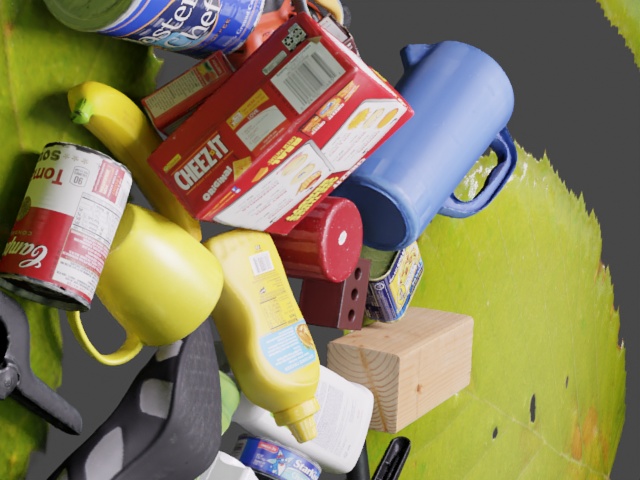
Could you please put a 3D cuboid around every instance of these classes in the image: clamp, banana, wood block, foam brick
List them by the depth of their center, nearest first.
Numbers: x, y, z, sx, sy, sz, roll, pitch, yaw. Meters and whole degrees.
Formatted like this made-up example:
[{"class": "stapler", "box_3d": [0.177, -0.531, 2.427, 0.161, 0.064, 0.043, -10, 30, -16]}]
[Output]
[{"class": "clamp", "box_3d": [-0.226, 0.102, 0.713, 0.120, 0.039, 0.171, -56, 138, -47]}, {"class": "banana", "box_3d": [-0.143, -0.064, 0.812, 0.197, 0.037, 0.069, 53, 29, -56]}, {"class": "foam brick", "box_3d": [0.015, 0.054, 1.110, 0.052, 0.051, 0.078, 12, 85, -60]}, {"class": "wood block", "box_3d": [0.096, 0.145, 1.235, 0.205, 0.090, 0.091, -15, 110, -59]}, {"class": "clamp", "box_3d": [0.059, 0.322, 1.259, 0.164, 0.036, 0.210, 15, 82, -61]}]

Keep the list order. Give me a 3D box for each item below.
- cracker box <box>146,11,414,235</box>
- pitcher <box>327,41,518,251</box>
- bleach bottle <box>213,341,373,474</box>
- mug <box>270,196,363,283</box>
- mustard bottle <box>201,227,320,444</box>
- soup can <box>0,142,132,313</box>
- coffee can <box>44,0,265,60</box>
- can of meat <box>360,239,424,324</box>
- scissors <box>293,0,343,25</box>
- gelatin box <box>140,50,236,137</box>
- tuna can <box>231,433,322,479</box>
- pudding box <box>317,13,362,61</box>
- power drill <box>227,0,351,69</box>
[{"class": "cracker box", "box_3d": [-0.023, -0.086, 0.864, 0.164, 0.072, 0.213, -43, 168, 11]}, {"class": "pitcher", "box_3d": [0.116, -0.094, 1.174, 0.242, 0.149, 0.145, -53, 148, -36]}, {"class": "bleach bottle", "box_3d": [-0.033, 0.149, 1.037, 0.250, 0.068, 0.102, 44, 56, -51]}, {"class": "mug", "box_3d": [-0.007, 0.001, 1.030, 0.117, 0.082, 0.093, 39, 62, -56]}, {"class": "mustard bottle", "box_3d": [-0.047, 0.084, 0.924, 0.096, 0.058, 0.191, -17, 83, -62]}, {"class": "soup can", "box_3d": [-0.177, -0.009, 0.743, 0.068, 0.069, 0.102, 42, 60, -55]}, {"class": "coffee can", "box_3d": [-0.119, -0.191, 0.772, 0.140, 0.103, 0.103, 0, 96, -61]}, {"class": "can of meat", "box_3d": [0.075, 0.031, 1.208, 0.102, 0.058, 0.084, -61, 146, -33]}, {"class": "scissors", "box_3d": [-0.023, -0.249, 0.905, 0.201, 0.016, 0.096, 46, 60, -53]}, {"class": "gelatin box", "box_3d": [-0.093, -0.108, 0.844, 0.030, 0.073, 0.089, 59, 4, 11]}, {"class": "tuna can", "box_3d": [-0.044, 0.217, 1.006, 0.086, 0.086, 0.033, 56, 50, -49]}, {"class": "pudding box", "box_3d": [-0.015, -0.139, 0.956, 0.113, 0.039, 0.090, -41, 161, -1]}, {"class": "power drill", "box_3d": [-0.029, -0.256, 0.962, 0.184, 0.057, 0.188, -34, 124, -53]}]
